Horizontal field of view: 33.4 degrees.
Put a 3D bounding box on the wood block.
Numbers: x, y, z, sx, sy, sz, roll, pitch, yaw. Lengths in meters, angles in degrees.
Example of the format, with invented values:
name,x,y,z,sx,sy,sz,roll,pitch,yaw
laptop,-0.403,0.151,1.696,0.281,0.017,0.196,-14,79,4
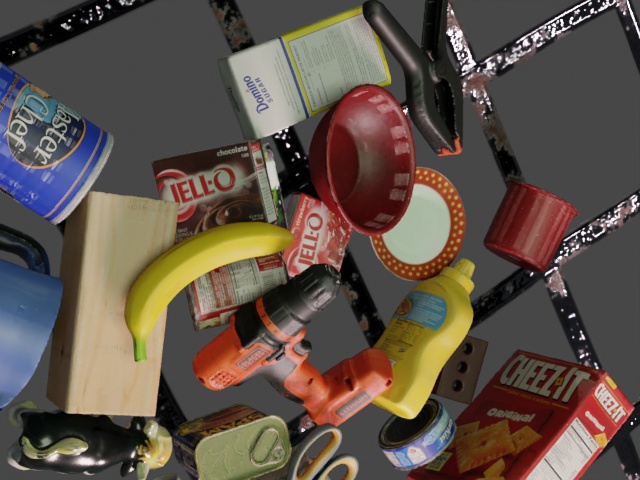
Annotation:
name,x,y,z,sx,sy,sz,roll,pitch,yaw
wood block,-0.203,0.059,1.037,0.090,0.091,0.206,7,90,-26

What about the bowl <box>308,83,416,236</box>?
name,x,y,z,sx,sy,sz,roll,pitch,yaw
bowl,0.037,-0.084,1.142,0.161,0.055,0.162,1,88,-51

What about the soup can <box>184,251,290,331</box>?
name,x,y,z,sx,sy,sz,roll,pitch,yaw
soup can,-0.085,0.050,1.094,0.102,0.068,0.068,-12,98,-10

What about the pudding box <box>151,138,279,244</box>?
name,x,y,z,sx,sy,sz,roll,pitch,yaw
pudding box,-0.105,-0.048,1.076,0.114,0.039,0.090,-11,100,17

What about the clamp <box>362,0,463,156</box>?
name,x,y,z,sx,sy,sz,roll,pitch,yaw
clamp,0.114,-0.191,1.190,0.164,0.036,0.210,-27,109,-48

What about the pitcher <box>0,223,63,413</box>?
name,x,y,z,sx,sy,sz,roll,pitch,yaw
pitcher,-0.360,0.043,0.950,0.242,0.149,0.145,26,96,-21

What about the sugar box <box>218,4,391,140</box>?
name,x,y,z,sx,sy,sz,roll,pitch,yaw
sugar box,-0.015,-0.181,1.144,0.176,0.048,0.093,-24,104,-20

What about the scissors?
name,x,y,z,sx,sy,sz,roll,pitch,yaw
scissors,-0.030,0.281,1.100,0.096,0.016,0.202,34,89,-38

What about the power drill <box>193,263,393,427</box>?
name,x,y,z,sx,sy,sz,roll,pitch,yaw
power drill,-0.009,0.113,1.094,0.185,0.057,0.187,-38,131,21

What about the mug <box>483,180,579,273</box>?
name,x,y,z,sx,sy,sz,roll,pitch,yaw
mug,0.249,-0.010,1.263,0.081,0.093,0.117,-64,151,-5

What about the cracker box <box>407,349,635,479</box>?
name,x,y,z,sx,sy,sz,roll,pitch,yaw
cracker box,0.224,0.230,1.212,0.213,0.164,0.072,-46,112,-17

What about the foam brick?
name,x,y,z,sx,sy,sz,roll,pitch,yaw
foam brick,0.152,0.144,1.235,0.052,0.051,0.078,19,84,-26

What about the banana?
name,x,y,z,sx,sy,sz,roll,pitch,yaw
banana,-0.114,0.029,1.008,0.197,0.037,0.069,-38,117,-19

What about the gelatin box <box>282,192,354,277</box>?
name,x,y,z,sx,sy,sz,roll,pitch,yaw
gelatin box,-0.008,0.002,1.163,0.073,0.030,0.089,21,83,-25

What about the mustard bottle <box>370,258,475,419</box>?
name,x,y,z,sx,sy,sz,roll,pitch,yaw
mustard bottle,0.117,0.102,1.191,0.058,0.096,0.191,42,74,-31

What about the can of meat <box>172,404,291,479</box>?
name,x,y,z,sx,sy,sz,roll,pitch,yaw
can of meat,-0.094,0.211,1.100,0.102,0.084,0.057,-15,99,-25

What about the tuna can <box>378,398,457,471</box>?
name,x,y,z,sx,sy,sz,roll,pitch,yaw
tuna can,0.108,0.217,1.198,0.086,0.086,0.033,-40,106,-19

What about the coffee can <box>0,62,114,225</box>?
name,x,y,z,sx,sy,sz,roll,pitch,yaw
coffee can,-0.278,-0.093,0.987,0.140,0.103,0.102,34,77,-23
